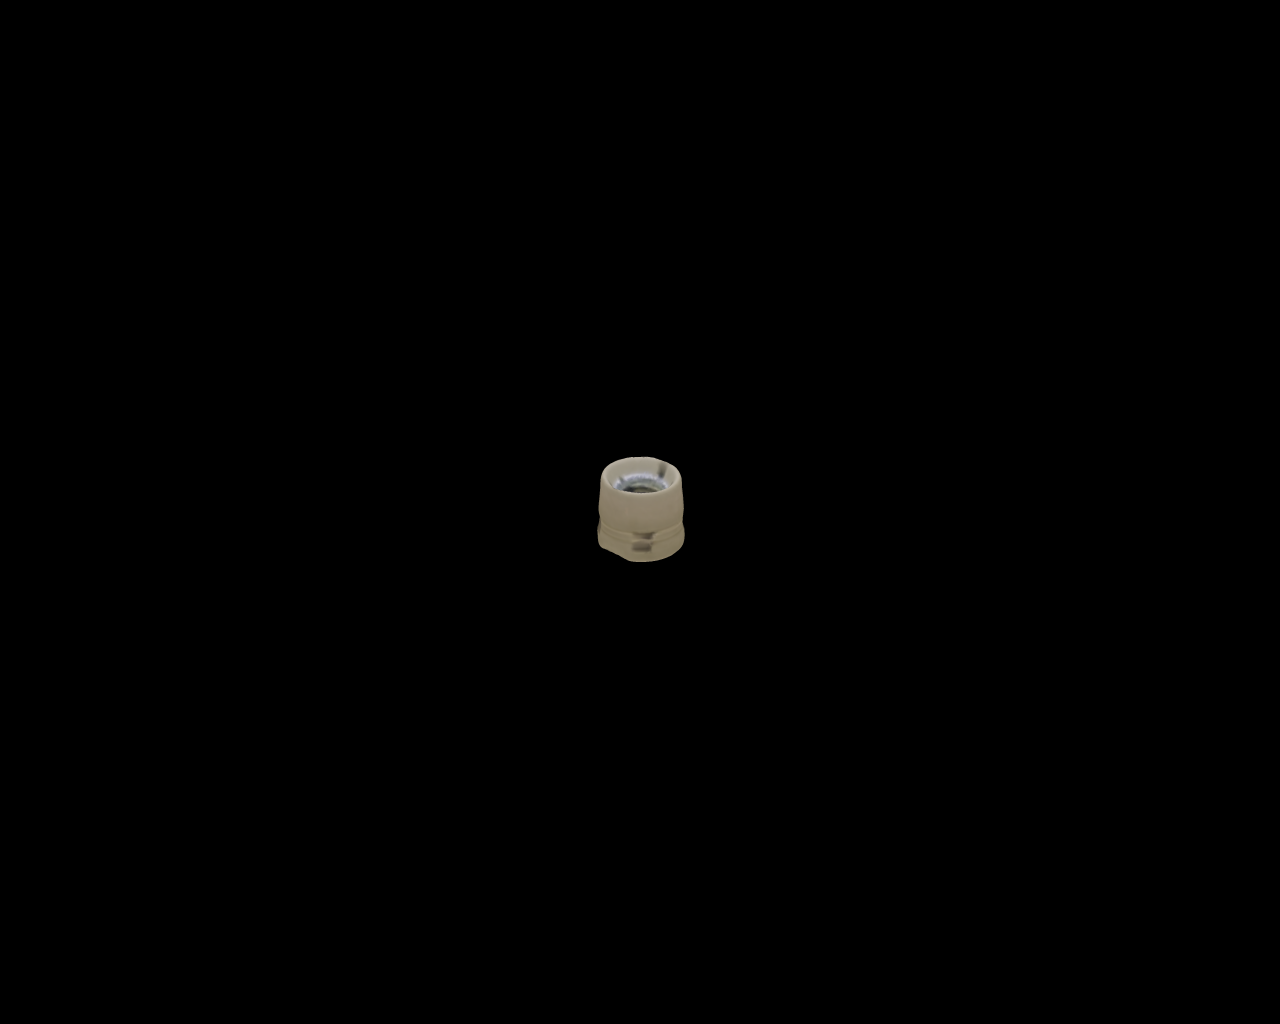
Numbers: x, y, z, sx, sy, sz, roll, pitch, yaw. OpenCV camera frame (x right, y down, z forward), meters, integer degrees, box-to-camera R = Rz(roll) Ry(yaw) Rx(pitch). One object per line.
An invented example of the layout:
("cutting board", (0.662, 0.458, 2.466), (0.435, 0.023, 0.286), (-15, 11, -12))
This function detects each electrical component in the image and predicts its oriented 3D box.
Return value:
("electrical component", (0.001, -0.003, 0.650), (0.055, 0.047, 0.055), (0, 31, 0))
